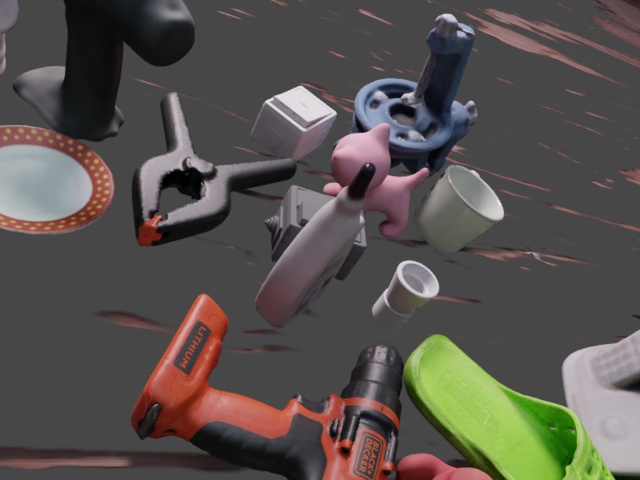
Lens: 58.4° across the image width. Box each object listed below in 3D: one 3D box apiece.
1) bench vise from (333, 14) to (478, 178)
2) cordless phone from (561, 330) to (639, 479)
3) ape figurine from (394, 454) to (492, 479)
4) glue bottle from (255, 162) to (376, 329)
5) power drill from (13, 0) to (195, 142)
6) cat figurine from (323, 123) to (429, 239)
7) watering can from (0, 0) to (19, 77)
[{"bbox_3d":[0.127,-0.175,0.695,0.121,0.219,0.208,42,41,12],"label":"bench vise"},{"bbox_3d":[0.321,0.135,0.531,0.094,0.185,0.147,22,41,-11],"label":"cordless phone"},{"bbox_3d":[0.089,0.187,0.404,0.076,0.092,0.078,25,40,-8],"label":"ape figurine"},{"bbox_3d":[0.004,0.002,0.475,0.037,0.173,0.078,43,41,13],"label":"glue bottle"},{"bbox_3d":[-0.217,-0.207,0.518,0.229,0.208,0.076,41,41,10],"label":"power drill"},{"bbox_3d":[0.059,-0.070,0.625,0.128,0.117,0.067,11,44,-23],"label":"cat figurine"},{"bbox_3d":[-0.317,-0.233,0.492,0.173,0.194,0.101,32,40,1],"label":"watering can"}]
